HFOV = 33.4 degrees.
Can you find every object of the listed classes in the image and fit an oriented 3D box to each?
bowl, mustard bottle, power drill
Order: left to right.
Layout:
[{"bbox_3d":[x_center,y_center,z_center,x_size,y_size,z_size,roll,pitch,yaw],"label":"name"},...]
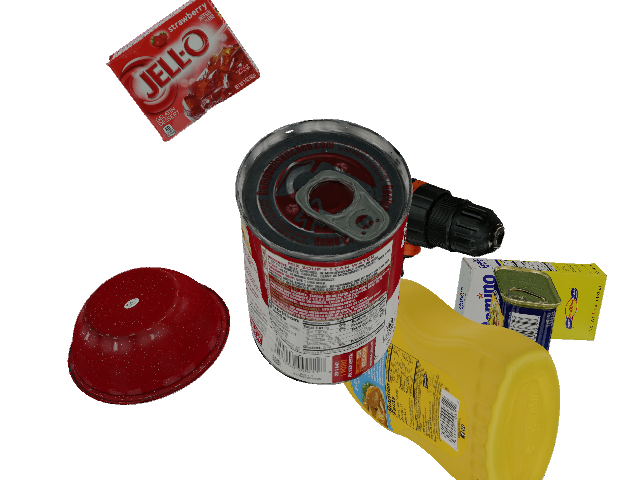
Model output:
[{"bbox_3d":[-0.170,0.076,1.005,0.162,0.055,0.162,-9,41,8],"label":"bowl"},{"bbox_3d":[0.062,0.036,0.904,0.185,0.188,0.057,20,25,35],"label":"power drill"},{"bbox_3d":[0.058,0.076,0.654,0.058,0.096,0.192,-16,27,-31],"label":"mustard bottle"}]

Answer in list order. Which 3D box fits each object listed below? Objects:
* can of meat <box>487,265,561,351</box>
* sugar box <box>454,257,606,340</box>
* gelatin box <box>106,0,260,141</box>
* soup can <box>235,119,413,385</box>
[{"bbox_3d":[0.195,0.081,1.043,0.057,0.084,0.102,7,17,1],"label":"can of meat"},{"bbox_3d":[0.259,0.074,1.326,0.176,0.093,0.048,1,19,-11],"label":"sugar box"},{"bbox_3d":[-0.101,-0.128,0.789,0.089,0.073,0.030,-33,20,6],"label":"gelatin box"},{"bbox_3d":[0.001,0.009,0.446,0.068,0.068,0.102,0,-36,0],"label":"soup can"}]
